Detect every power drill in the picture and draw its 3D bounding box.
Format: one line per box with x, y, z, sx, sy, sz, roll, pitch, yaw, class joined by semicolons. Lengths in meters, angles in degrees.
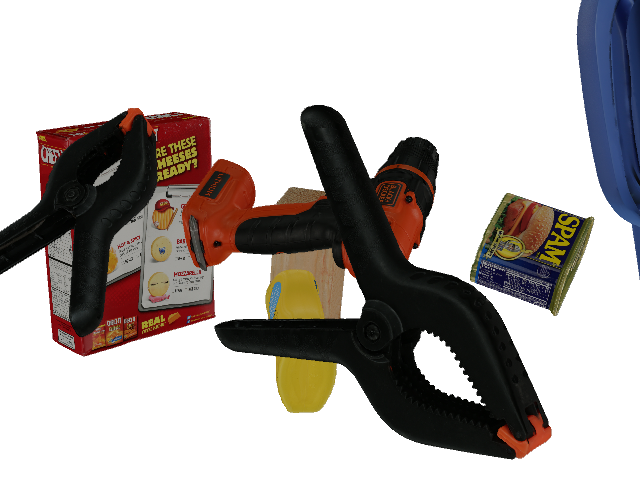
-0.003;-0.031;0.858;0.188;0.057;0.184;0;31;18;power drill

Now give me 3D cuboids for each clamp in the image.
-0.173;-0.019;0.729;0.120;0.171;0.039;12;-31;17;clamp
0.037;0.035;0.571;0.210;0.165;0.036;32;29;30;clamp

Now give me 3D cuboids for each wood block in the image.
-0.017;0.041;1.476;0.090;0.206;0.090;9;22;10;wood block

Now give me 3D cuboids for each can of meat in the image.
0.193;0.009;0.976;0.084;0.057;0.102;20;47;18;can of meat

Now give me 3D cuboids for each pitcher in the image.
0.220;-0.061;0.592;0.149;0.243;0.145;-6;21;11;pitcher

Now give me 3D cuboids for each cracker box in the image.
-0.189;-0.011;1.058;0.163;0.214;0.072;-15;21;-42;cracker box

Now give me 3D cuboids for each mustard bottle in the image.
-0.024;0.085;1.093;0.058;0.096;0.191;-1;28;-7;mustard bottle
